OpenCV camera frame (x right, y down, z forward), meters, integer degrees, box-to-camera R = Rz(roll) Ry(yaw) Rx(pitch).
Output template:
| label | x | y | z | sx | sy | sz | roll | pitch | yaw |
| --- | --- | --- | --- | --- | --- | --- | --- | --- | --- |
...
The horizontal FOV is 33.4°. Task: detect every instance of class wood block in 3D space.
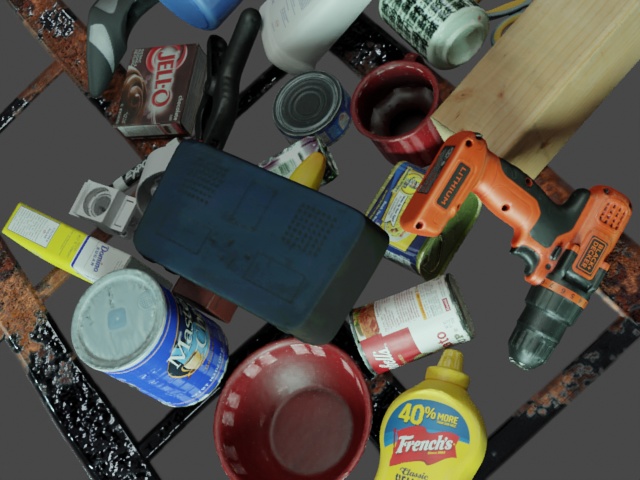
| label | x | y | z | sx | sy | sz | roll | pitch | yaw |
| --- | --- | --- | --- | --- | --- | --- | --- | --- | --- |
| wood block | 0.218 | -0.155 | 1.045 | 0.206 | 0.090 | 0.090 | -48 | 58 | -3 |

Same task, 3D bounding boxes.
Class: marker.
| label | x | y | z | sx | sy | sz | roll | pitch | yaw |
| --- | --- | --- | --- | --- | --- | --- | --- | --- | --- |
| marker | -0.210 | -0.078 | 1.239 | 0.121 | 0.020 | 0.020 | -34 | 58 | 6 |

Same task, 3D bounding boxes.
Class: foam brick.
| label | x | y | z | sx | sy | sz | roll | pitch | yaw |
| --- | --- | --- | --- | --- | --- | --- | --- | --- | --- |
| foam brick | -0.108 | 0.038 | 1.122 | 0.051 | 0.053 | 0.078 | 23 | 78 | 31 |

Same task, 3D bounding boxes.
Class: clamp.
| label | x | y | z | sx | sy | sz | roll | pitch | yaw |
| --- | --- | --- | --- | --- | --- | --- | --- | --- | --- |
| clamp | -0.115 | -0.175 | 1.218 | 0.120 | 0.039 | 0.171 | 1 | 74 | 70 |

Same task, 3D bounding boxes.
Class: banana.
| label | x | y | z | sx | sy | sz | roll | pitch | yaw |
| --- | --- | --- | --- | --- | --- | --- | --- | --- | --- |
| banana | -0.024 | 0.007 | 1.072 | 0.070 | 0.037 | 0.198 | -8 | 68 | 18 |

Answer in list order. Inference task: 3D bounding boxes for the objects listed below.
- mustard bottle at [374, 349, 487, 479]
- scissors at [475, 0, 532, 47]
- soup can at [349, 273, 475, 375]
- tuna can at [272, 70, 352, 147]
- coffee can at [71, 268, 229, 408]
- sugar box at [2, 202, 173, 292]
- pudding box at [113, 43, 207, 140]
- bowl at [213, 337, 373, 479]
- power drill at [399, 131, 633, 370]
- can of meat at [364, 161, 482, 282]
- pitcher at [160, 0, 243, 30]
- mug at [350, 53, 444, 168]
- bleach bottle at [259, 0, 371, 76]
| label | x | y | z | sx | sy | sz | roll | pitch | yaw |
| --- | --- | --- | --- | --- | --- | --- | --- | --- | --- |
| mustard bottle | 0.099 | 0.191 | 0.960 | 0.096 | 0.058 | 0.191 | 8 | 70 | 27 |
| scissors | 0.256 | -0.250 | 1.115 | 0.202 | 0.016 | 0.096 | -9 | 66 | 20 |
| soup can | 0.087 | 0.079 | 1.010 | 0.102 | 0.068 | 0.068 | -22 | 61 | 13 |
| tuna can | -0.008 | -0.143 | 1.171 | 0.086 | 0.033 | 0.086 | -10 | 63 | 20 |
| coffee can | -0.167 | 0.101 | 1.068 | 0.103 | 0.140 | 0.103 | -9 | 64 | 20 |
| sugar box | -0.256 | 0.021 | 1.172 | 0.176 | 0.093 | 0.048 | 25 | 80 | 31 |
| pudding box | -0.186 | -0.175 | 1.261 | 0.090 | 0.039 | 0.113 | -1 | 67 | 23 |
| bowl | -0.018 | 0.176 | 1.019 | 0.162 | 0.055 | 0.162 | -9 | 64 | 20 |
| power drill | 0.169 | 0.003 | 0.961 | 0.187 | 0.057 | 0.184 | 30 | 87 | -13 |
| can of meat | 0.097 | -0.020 | 1.057 | 0.084 | 0.057 | 0.102 | 27 | 80 | 33 |
| pitcher | -0.090 | -0.367 | 1.232 | 0.145 | 0.149 | 0.242 | 30 | 78 | 32 |
| mug | 0.090 | -0.135 | 1.096 | 0.093 | 0.081 | 0.117 | 1 | 68 | 24 |
| bleach bottle | 0.035 | -0.289 | 1.137 | 0.251 | 0.068 | 0.102 | -39 | 48 | 35 |
